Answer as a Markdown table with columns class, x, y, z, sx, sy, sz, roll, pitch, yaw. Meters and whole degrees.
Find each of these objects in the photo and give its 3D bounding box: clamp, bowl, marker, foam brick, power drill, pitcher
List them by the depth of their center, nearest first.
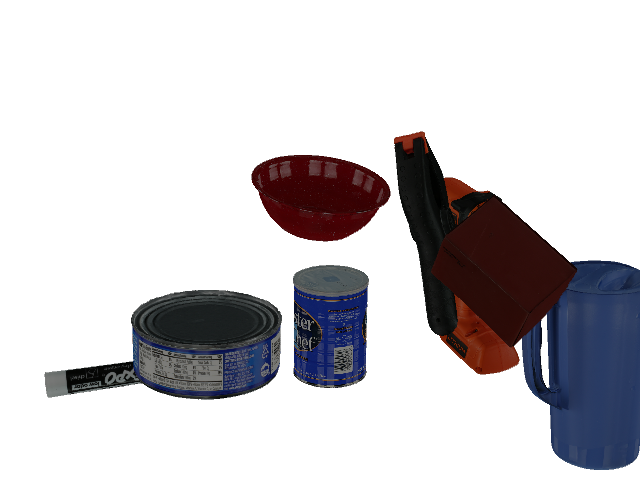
| class | x | y | z | sx | sy | sz | roll | pitch | yaw |
| --- | --- | --- | --- | --- | --- | --- | --- | --- | --- |
| foam brick | 0.122 | 0.020 | 0.714 | 0.051 | 0.078 | 0.053 | -37 | -20 | -23 |
| marker | -0.145 | 0.100 | 0.803 | 0.121 | 0.020 | 0.020 | -7 | 1 | -11 |
| clamp | 0.096 | -0.005 | 0.919 | 0.039 | 0.171 | 0.120 | -17 | 19 | 16 |
| power drill | 0.171 | 0.041 | 1.116 | 0.057 | 0.188 | 0.185 | -11 | 25 | -16 |
| bowl | -0.003 | -0.044 | 1.234 | 0.162 | 0.055 | 0.162 | 7 | 27 | -4 |
| pitcher | 0.331 | 0.154 | 1.310 | 0.149 | 0.243 | 0.144 | 4 | 17 | 21 |

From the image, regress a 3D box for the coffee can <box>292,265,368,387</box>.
| class | x | y | z | sx | sy | sz | roll | pitch | yaw |
| --- | --- | --- | --- | --- | --- | --- | --- | --- | --- |
| coffee can | 0.014 | 0.116 | 1.460 | 0.103 | 0.140 | 0.103 | 0 | 19 | 0 |

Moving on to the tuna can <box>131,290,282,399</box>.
| class | x | y | z | sx | sy | sz | roll | pitch | yaw |
| --- | --- | --- | --- | --- | --- | --- | --- | --- | --- |
| tuna can | -0.065 | 0.059 | 0.613 | 0.086 | 0.034 | 0.086 | 1 | 17 | -1 |
